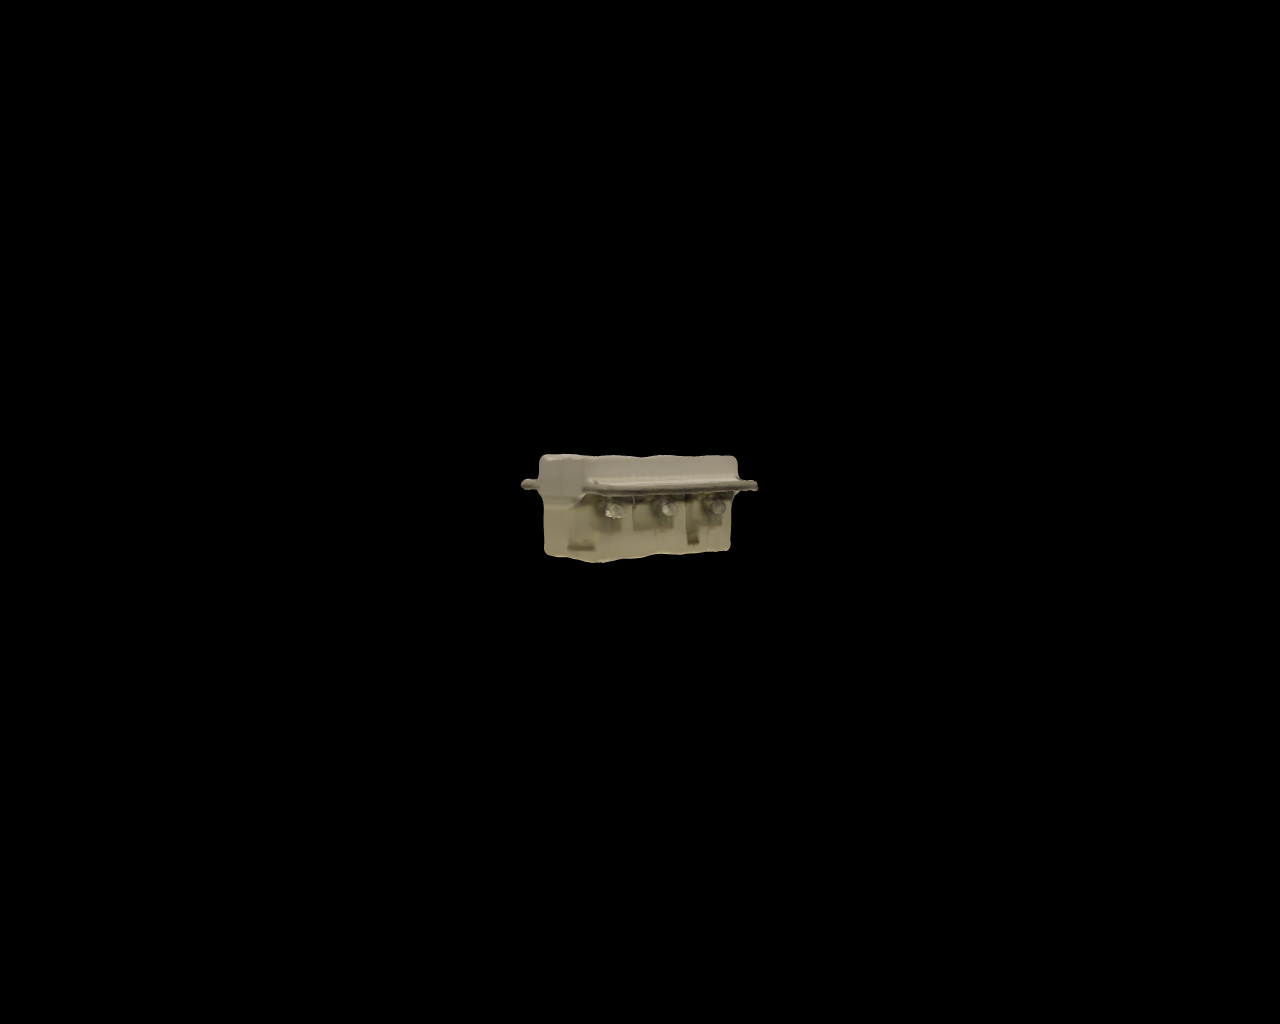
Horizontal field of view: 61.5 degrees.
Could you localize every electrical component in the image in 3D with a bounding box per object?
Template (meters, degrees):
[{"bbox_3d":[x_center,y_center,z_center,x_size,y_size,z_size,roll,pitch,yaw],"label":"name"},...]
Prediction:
[{"bbox_3d":[0.001,-0.003,0.650,0.121,0.063,0.078,-2,3,-40],"label":"electrical component"}]
